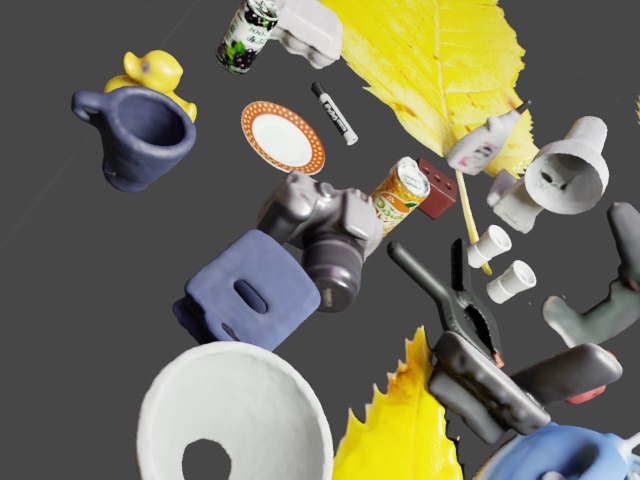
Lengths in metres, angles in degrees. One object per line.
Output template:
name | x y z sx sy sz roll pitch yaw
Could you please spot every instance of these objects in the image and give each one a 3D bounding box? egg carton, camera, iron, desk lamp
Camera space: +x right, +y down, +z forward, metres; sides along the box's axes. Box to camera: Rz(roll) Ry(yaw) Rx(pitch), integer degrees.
egg carton | -0.030 -0.356 0.952 0.151 0.069 0.107 24 44 -22
camera | 0.006 0.002 0.655 0.143 0.100 0.137 27 43 -19
iron | 0.243 0.271 0.593 0.259 0.141 0.118 -16 67 -46
desk lamp | 0.393 -0.111 0.983 0.118 0.213 0.203 41 40 -3

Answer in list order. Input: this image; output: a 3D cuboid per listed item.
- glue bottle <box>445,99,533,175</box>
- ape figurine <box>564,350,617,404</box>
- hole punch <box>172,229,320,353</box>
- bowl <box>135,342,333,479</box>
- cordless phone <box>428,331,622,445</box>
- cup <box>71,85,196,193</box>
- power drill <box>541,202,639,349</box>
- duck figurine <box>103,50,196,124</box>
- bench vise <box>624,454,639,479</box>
glue bottle | 0.301 -0.184 0.999 0.078 0.172 0.037 12 50 -32
ape figurine | 0.380 0.188 0.814 0.078 0.092 0.076 50 41 8
hole punch | -0.069 0.061 0.552 0.108 0.091 0.101 46 40 2
bowl | -0.077 0.172 0.464 0.168 0.074 0.167 22 45 -24
cordless phone | 0.228 0.143 0.655 0.148 0.184 0.094 39 41 -6
cup | -0.197 -0.097 0.577 0.118 0.094 0.091 18 47 -27
power drill | 0.450 0.082 0.871 0.229 0.208 0.076 48 40 4
duck figurine | -0.186 -0.174 0.658 0.105 0.086 0.077 25 44 -22
bench vise | 0.397 0.318 0.619 0.122 0.219 0.207 28 43 -18
